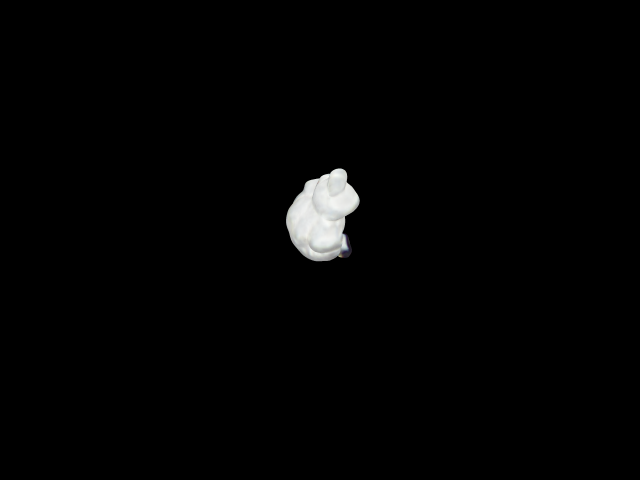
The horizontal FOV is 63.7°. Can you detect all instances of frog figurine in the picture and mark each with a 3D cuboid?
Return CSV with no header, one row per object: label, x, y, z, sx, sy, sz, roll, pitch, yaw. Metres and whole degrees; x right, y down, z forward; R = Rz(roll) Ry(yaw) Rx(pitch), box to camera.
frog figurine,0.003,-0.043,0.850,0.123,0.140,0.156,0,-23,0
